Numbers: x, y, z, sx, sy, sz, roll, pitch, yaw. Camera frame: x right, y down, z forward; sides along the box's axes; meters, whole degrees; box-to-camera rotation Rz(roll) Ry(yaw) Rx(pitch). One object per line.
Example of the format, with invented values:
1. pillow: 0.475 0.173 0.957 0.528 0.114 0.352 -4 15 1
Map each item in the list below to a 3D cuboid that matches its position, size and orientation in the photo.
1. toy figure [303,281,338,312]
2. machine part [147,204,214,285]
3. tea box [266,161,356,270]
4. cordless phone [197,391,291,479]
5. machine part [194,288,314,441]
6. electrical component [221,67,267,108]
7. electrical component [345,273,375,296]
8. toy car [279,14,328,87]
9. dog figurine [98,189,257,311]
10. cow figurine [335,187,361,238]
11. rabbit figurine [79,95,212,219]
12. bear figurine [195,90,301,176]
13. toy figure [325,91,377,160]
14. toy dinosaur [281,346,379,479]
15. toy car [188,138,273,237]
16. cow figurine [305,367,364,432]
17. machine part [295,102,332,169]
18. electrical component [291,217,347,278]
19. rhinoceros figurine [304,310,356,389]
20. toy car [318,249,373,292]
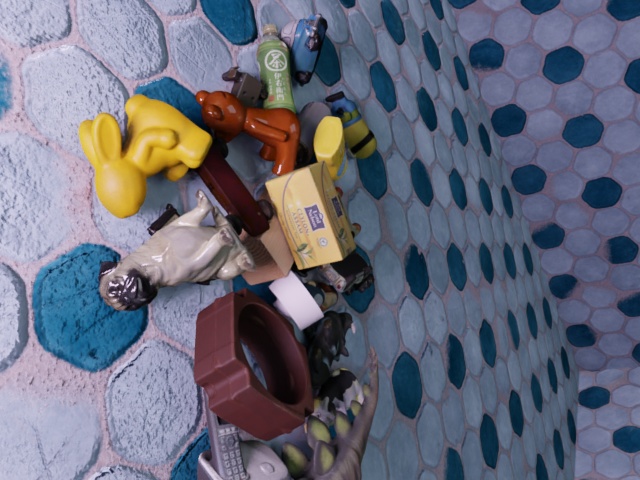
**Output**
1. toy figure: -0.009 0.118 1.094 0.154 0.064 0.058 6 46 -52
2. machine part: -0.213 0.015 0.850 0.138 0.039 0.084 55 31 -25
3. tea box: -0.015 -0.042 0.945 0.068 0.098 0.169 -34 105 -56
4. cordless phone: -0.126 0.306 0.829 0.146 0.089 0.184 12 62 -53
5. machine part: -0.103 0.193 0.843 0.201 0.087 0.201 47 20 -37
6. electrical component: -0.148 -0.297 1.064 0.102 0.045 0.078 14 95 -51
7. electrical component: 0.096 0.099 1.249 0.094 0.063 0.021 -42 113 -55
8. toy car: -0.048 -0.430 1.199 0.103 0.161 0.109 17 61 -2
9. dog figurine: -0.204 0.041 0.779 0.121 0.190 0.172 53 -2 36
10. cow figurine: 0.010 -0.062 1.173 0.194 0.086 0.127 62 29 -20
11. rabbit figurine: -0.260 -0.117 0.767 0.162 0.122 0.173 44 63 -35
12. bear figurine: -0.137 -0.200 0.996 0.196 0.120 0.131 0 121 -31
13. toy figure: 0.078 -0.285 1.349 0.082 0.089 0.180 -46 118 -45
14. toy dinosaur: 0.020 0.415 0.936 0.198 0.105 0.471 52 53 -27
15. toy car: -0.161 -0.088 0.909 0.089 0.053 0.202 -32 84 -45
16. cow figurine: 0.024 0.314 1.054 0.167 0.068 0.098 -15 90 -57
17. machine part: -0.032 -0.232 1.179 0.079 0.079 0.243 56 37 -27
18. electrical component: -0.002 -0.003 1.075 0.058 0.134 0.115 35 46 -11
19. rhinoceros figurine: 0.015 0.209 1.079 0.112 0.073 0.190 59 37 -22
20. toy car: 0.056 0.064 1.156 0.073 0.056 0.201 47 21 11
